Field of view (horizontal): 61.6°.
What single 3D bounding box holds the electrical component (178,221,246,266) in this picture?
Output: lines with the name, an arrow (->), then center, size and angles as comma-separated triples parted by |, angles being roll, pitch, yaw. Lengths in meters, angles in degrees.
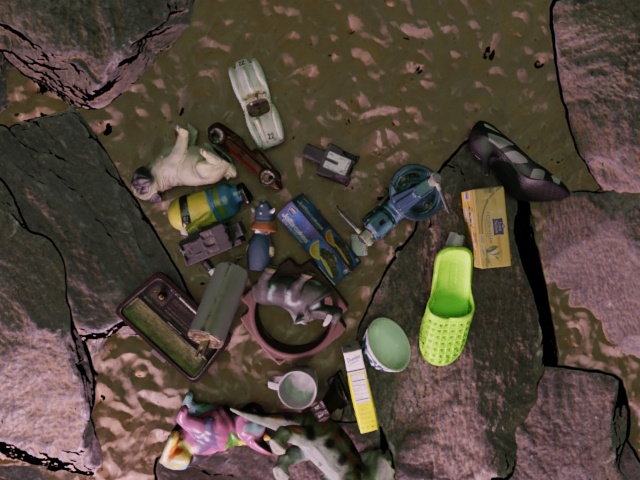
electrical component -> -0.224, 0.001, 1.146 | 0.134, 0.115, 0.058 | -23, 96, 0

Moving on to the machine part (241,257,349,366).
machine part -> -0.054, 0.154, 1.166 | 0.201, 0.087, 0.201 | -39, 90, 1

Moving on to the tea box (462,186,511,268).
tea box -> 0.357, -0.027, 1.159 | 0.068, 0.098, 0.169 | -7, 93, 1

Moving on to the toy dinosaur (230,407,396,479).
toy dinosaur -> 0.009, 0.446, 1.136 | 0.405, 0.192, 0.131 | 49, 129, 2

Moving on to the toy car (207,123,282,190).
toy car -> -0.155, -0.180, 1.154 | 0.202, 0.089, 0.053 | 39, 95, 0

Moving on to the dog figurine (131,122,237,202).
dog figurine -> -0.295, -0.135, 1.158 | 0.172, 0.121, 0.190 | 41, 102, 8

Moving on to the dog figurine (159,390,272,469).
dog figurine -> -0.213, 0.428, 1.162 | 0.219, 0.108, 0.191 | 21, 90, -4

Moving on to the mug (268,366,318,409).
mug -> -0.053, 0.310, 1.158 | 0.110, 0.107, 0.080 | -2, 89, 8

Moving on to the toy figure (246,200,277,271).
toy figure -> -0.128, -0.008, 1.176 | 0.064, 0.058, 0.154 | 8, 87, -6

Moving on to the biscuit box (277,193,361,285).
biscuit box -> -0.002, -0.004, 1.161 | 0.202, 0.063, 0.059 | 49, 125, 0

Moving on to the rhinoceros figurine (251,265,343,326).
rhinoceros figurine -> -0.044, 0.115, 1.086 | 0.190, 0.073, 0.112 | 17, 90, -1

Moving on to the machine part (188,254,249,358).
machine part -> -0.210, 0.133, 1.120 | 0.079, 0.079, 0.243 | 17, 58, -1

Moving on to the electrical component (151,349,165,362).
electrical component -> -0.340, 0.235, 1.196 | 0.094, 0.021, 0.063 | 42, 90, 0

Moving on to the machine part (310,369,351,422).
machine part -> 0.027, 0.338, 1.150 | 0.039, 0.139, 0.084 | -12, 95, 29

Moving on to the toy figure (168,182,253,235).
toy figure -> -0.239, -0.074, 1.162 | 0.180, 0.082, 0.089 | -26, 81, 4

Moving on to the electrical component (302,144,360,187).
electrical component -> 0.020, -0.170, 1.177 | 0.119, 0.048, 0.074 | 19, 91, 0

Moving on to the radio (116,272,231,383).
radio -> -0.308, 0.185, 1.156 | 0.229, 0.073, 0.131 | 43, 74, -2

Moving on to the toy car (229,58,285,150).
toy car -> -0.137, -0.296, 1.168 | 0.073, 0.056, 0.201 | -20, 92, 0

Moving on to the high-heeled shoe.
high-heeled shoe -> 0.439, -0.174, 1.186 | 0.249, 0.086, 0.145 | 15, 60, -18

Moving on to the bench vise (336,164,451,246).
bench vise -> 0.173, -0.080, 1.096 | 0.224, 0.240, 0.129 | -29, 88, -16
